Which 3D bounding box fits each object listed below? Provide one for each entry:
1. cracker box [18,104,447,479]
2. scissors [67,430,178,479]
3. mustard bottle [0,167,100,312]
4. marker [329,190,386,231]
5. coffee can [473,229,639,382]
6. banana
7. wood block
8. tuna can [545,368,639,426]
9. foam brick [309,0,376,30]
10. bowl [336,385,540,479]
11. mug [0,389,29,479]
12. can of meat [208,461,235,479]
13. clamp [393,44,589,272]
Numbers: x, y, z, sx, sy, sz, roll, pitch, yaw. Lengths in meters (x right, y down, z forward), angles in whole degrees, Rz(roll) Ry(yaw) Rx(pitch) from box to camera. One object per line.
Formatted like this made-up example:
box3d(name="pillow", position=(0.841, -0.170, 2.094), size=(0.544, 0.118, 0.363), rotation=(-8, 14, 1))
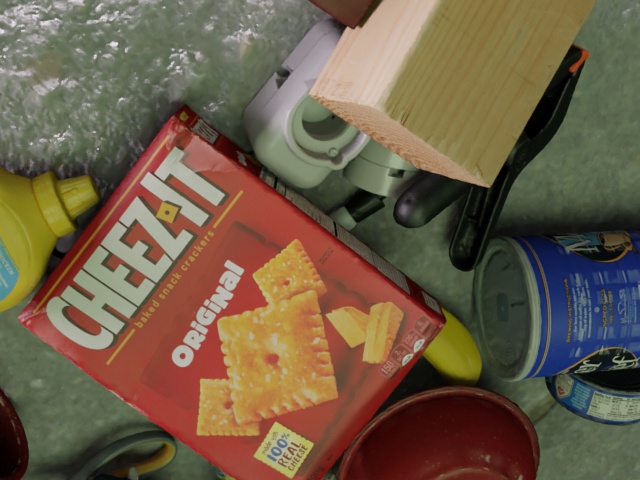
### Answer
box3d(name="cracker box", position=(-0.053, 0.045, 0.674), size=(0.213, 0.072, 0.164), rotation=(38, 98, -8))
box3d(name="scissors", position=(-0.193, 0.201, 0.773), size=(0.201, 0.016, 0.096), rotation=(-24, 132, -19))
box3d(name="mustard bottle", position=(-0.227, 0.005, 0.657), size=(0.191, 0.058, 0.096), rotation=(-23, 109, -1))
box3d(name="marker", position=(-0.005, 0.001, 0.738), size=(0.121, 0.020, 0.020), rotation=(-36, 121, 6))
box3d(name="coffee can", position=(0.194, 0.044, 0.766), size=(0.140, 0.103, 0.103), rotation=(-4, 119, -13))
box3d(name="banana", position=(0.051, 0.065, 0.766), size=(0.197, 0.037, 0.069), rotation=(29, 66, -25))
box3d(name="wood block", position=(0.094, -0.145, 0.605), size=(0.090, 0.090, 0.206), rotation=(31, 88, -27))
box3d(name="tuna can", position=(0.217, 0.103, 0.815), size=(0.086, 0.086, 0.034), rotation=(1, 119, -16))
box3d(name="foam brick", position=(0.006, -0.165, 0.614), size=(0.051, 0.078, 0.053), rotation=(30, 107, -25))
box3d(name="bowl", position=(0.095, 0.189, 0.784), size=(0.162, 0.055, 0.162), rotation=(-5, 116, -11))
box3d(name="mug", position=(-0.253, 0.147, 0.699), size=(0.081, 0.117, 0.093), rotation=(-32, 129, 9))
box3d(name="can of meat", position=(-0.050, 0.116, 0.769), size=(0.102, 0.057, 0.084), rotation=(-26, 124, 0))
box3d(name="clamp", position=(0.112, -0.061, 0.698), size=(0.171, 0.039, 0.120), rotation=(-62, 153, 8))
